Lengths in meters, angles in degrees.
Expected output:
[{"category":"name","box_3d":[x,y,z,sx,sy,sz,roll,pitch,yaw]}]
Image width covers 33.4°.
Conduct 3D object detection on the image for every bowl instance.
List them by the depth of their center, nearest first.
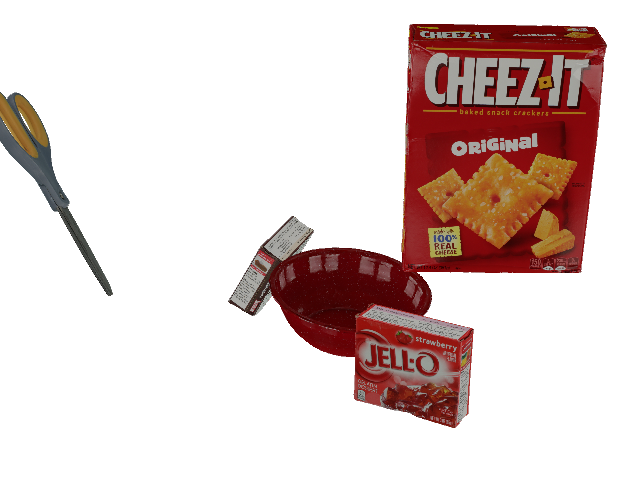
[{"category":"bowl","box_3d":[0.028,0.068,1.064,0.162,0.055,0.162,4,28,-2]}]

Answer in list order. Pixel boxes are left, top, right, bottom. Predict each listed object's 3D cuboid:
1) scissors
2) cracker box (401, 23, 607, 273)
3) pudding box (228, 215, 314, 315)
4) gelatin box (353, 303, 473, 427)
[{"category":"scissors","box_3d":[-0.234,-0.050,0.942,0.016,0.201,0.096,-26,24,9]},{"category":"cracker box","box_3d":[0.156,-0.077,0.941,0.164,0.214,0.072,1,24,3]},{"category":"pudding box","box_3d":[-0.058,0.030,1.286,0.039,0.090,0.113,32,27,3]},{"category":"gelatin box","box_3d":[0.069,0.094,0.809,0.089,0.073,0.030,12,24,28]}]
